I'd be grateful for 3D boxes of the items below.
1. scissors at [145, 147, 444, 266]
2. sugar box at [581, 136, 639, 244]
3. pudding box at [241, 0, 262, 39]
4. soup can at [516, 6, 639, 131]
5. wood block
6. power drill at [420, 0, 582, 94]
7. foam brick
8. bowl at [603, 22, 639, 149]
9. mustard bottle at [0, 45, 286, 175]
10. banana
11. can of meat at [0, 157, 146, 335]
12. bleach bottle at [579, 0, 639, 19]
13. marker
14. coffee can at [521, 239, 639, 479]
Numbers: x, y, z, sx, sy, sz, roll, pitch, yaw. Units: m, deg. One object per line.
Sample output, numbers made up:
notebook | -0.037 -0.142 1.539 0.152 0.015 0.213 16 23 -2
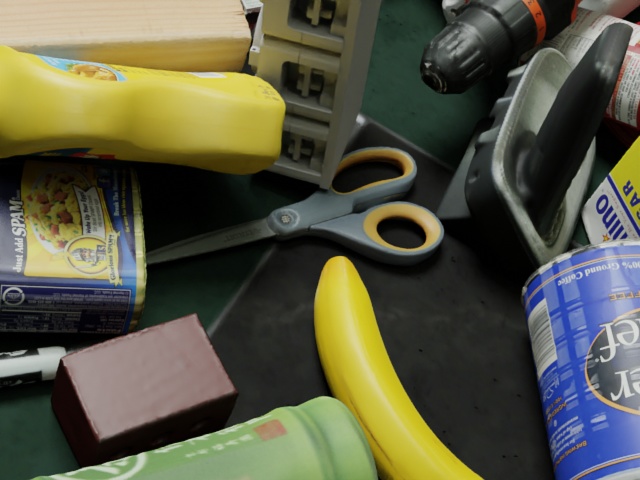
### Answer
scissors | -0.004 0.001 0.652 0.201 0.016 0.096 -31 68 -33
sugar box | 0.225 -0.030 0.648 0.048 0.176 0.093 3 55 -19
pudding box | -0.042 -0.202 0.761 0.089 0.039 0.113 -17 70 -26
soup can | 0.199 -0.123 0.754 0.102 0.068 0.068 26 49 28
wood block | -0.158 -0.122 0.643 0.205 0.090 0.091 -6 60 -22
power drill | 0.091 -0.186 0.745 0.184 0.057 0.188 -39 52 -21
foam brick | -0.090 0.081 0.546 0.078 0.053 0.051 -17 64 -27
bowl | 0.286 -0.120 0.808 0.162 0.055 0.162 8 55 -12
mustard bottle | -0.121 -0.070 0.571 0.191 0.058 0.096 2 11 -32
banana | 0.044 0.094 0.593 0.069 0.037 0.198 -16 62 -47
can of meat | -0.141 0.003 0.580 0.083 0.058 0.102 3 52 -18
bleach bottle | 0.249 -0.247 0.882 0.103 0.068 0.250 39 51 15
marker | -0.164 0.067 0.552 0.121 0.020 0.020 -6 58 -22
coffee can | 0.174 0.085 0.597 0.102 0.103 0.140 6 55 -14
